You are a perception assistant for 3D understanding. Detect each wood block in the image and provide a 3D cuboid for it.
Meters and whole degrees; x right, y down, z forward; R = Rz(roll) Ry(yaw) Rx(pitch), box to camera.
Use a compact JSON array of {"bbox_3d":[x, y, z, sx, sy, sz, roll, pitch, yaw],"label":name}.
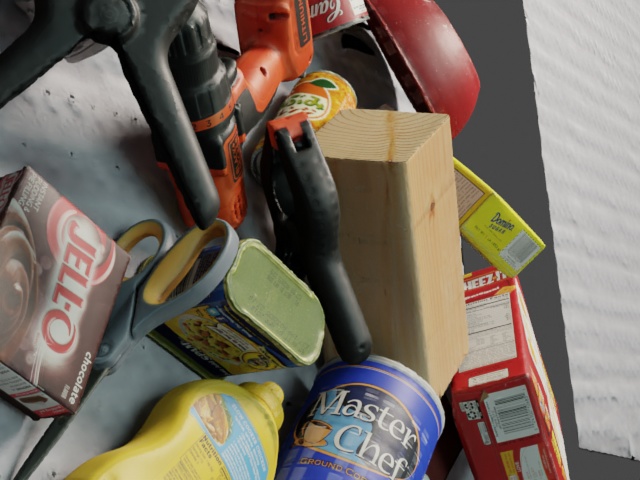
[{"bbox_3d":[0.051,0.015,0.805,0.090,0.090,0.206,-46,135,-50],"label":"wood block"}]

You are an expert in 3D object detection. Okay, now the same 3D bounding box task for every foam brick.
[{"bbox_3d":[0.077,0.171,0.878,0.078,0.053,0.051,-48,120,-51],"label":"foam brick"}]

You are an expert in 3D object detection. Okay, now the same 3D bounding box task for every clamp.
[{"bbox_3d":[-0.109,-0.112,0.583,0.164,0.036,0.210,20,84,-19],"label":"clamp"},{"bbox_3d":[-0.005,0.001,0.721,0.039,0.120,0.171,-27,132,-25],"label":"clamp"}]

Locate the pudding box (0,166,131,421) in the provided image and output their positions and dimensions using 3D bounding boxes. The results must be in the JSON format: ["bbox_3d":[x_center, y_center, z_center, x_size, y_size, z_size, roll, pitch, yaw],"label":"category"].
[{"bbox_3d":[-0.160,0.030,0.592,0.090,0.039,0.113,46,44,-37],"label":"pudding box"}]

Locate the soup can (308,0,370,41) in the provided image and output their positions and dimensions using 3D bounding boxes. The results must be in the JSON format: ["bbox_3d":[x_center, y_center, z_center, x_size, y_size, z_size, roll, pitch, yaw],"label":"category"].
[{"bbox_3d":[-0.008,-0.216,0.869,0.068,0.069,0.102,-35,107,-54],"label":"soup can"}]

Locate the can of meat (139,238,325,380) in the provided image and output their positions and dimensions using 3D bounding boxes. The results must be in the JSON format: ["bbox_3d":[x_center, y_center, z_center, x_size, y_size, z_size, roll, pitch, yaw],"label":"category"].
[{"bbox_3d":[-0.057,0.047,0.693,0.102,0.084,0.057,44,47,-37],"label":"can of meat"}]

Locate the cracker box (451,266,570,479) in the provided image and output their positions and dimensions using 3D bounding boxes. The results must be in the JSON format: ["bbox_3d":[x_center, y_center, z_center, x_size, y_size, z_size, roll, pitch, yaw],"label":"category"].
[{"bbox_3d":[0.164,0.140,0.934,0.213,0.072,0.164,-75,147,-66],"label":"cracker box"}]

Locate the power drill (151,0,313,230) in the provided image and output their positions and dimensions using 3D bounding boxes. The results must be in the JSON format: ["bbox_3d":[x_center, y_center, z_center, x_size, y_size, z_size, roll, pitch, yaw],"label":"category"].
[{"bbox_3d":[-0.061,-0.123,0.723,0.184,0.057,0.187,86,21,-45],"label":"power drill"}]

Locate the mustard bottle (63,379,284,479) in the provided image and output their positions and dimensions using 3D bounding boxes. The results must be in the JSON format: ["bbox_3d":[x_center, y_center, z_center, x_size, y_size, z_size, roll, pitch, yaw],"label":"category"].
[{"bbox_3d":[-0.076,0.141,0.658,0.191,0.058,0.096,-39,107,-53],"label":"mustard bottle"}]

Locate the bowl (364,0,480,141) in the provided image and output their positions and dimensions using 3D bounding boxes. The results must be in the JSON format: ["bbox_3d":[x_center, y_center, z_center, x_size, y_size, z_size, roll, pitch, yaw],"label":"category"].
[{"bbox_3d":[0.095,-0.159,0.940,0.162,0.055,0.162,59,4,-7],"label":"bowl"}]

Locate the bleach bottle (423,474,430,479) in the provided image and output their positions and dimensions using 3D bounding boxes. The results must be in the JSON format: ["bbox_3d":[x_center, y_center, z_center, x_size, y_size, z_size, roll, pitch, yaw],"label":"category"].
[{"bbox_3d":[0.040,0.268,0.743,0.068,0.103,0.250,60,38,-33],"label":"bleach bottle"}]

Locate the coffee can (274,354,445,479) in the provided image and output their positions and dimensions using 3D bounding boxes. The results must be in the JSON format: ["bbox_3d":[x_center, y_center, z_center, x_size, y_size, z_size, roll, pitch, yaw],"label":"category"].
[{"bbox_3d":[0.020,0.164,0.749,0.102,0.103,0.140,59,38,-25],"label":"coffee can"}]

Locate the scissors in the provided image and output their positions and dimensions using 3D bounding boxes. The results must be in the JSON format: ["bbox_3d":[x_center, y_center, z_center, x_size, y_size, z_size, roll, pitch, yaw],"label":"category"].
[{"bbox_3d":[-0.131,0.056,0.631,0.201,0.096,0.016,-46,134,-17],"label":"scissors"}]

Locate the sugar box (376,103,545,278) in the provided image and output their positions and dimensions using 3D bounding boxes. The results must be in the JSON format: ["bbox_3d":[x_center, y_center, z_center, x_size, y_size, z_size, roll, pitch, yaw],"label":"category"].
[{"bbox_3d":[0.108,-0.045,0.908,0.093,0.048,0.176,40,8,-42],"label":"sugar box"}]
